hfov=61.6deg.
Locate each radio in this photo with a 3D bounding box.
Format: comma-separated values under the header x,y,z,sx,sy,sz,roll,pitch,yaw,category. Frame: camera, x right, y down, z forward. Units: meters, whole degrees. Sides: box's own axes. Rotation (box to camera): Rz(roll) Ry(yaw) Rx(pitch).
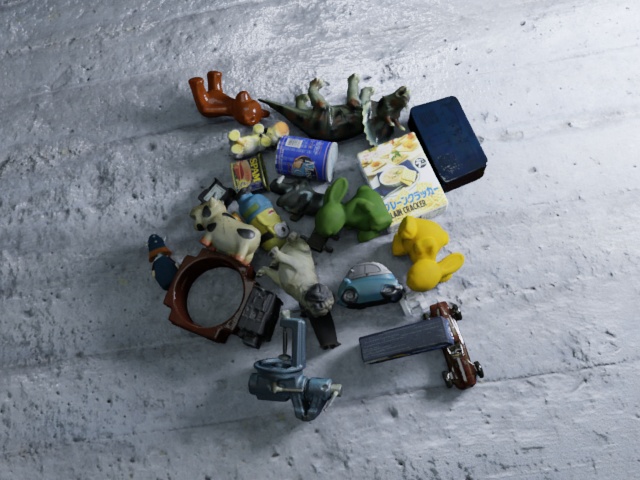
x,y,z,sx,sy,sz,roll,pitch,yaw,category
0.324,-0.247,1.368,0.131,0.073,0.229,-20,72,0,radio

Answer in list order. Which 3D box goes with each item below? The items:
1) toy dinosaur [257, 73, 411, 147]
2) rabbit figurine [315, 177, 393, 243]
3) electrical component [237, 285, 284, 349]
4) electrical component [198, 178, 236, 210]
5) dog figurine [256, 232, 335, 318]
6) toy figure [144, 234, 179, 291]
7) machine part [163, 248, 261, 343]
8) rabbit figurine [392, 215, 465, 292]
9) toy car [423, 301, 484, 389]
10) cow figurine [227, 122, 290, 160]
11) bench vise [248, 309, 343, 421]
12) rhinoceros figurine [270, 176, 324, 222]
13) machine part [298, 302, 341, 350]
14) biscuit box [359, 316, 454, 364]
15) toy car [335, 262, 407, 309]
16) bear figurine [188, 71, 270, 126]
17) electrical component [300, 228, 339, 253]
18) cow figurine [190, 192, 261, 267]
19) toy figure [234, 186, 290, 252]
x,y,z,sx,sy,sz,roll,pitch,yaw,category
0.040,-0.321,1.414,0.405,0.131,0.192,-9,70,11,toy dinosaur
0.065,-0.068,1.279,0.170,0.121,0.159,-13,83,-23,rabbit figurine
-0.141,0.185,1.262,0.058,0.114,0.134,15,74,17,electrical component
-0.280,-0.097,1.411,0.075,0.047,0.119,31,79,16,electrical component
-0.030,0.087,1.282,0.191,0.121,0.172,38,46,7,dog figurine
-0.405,0.055,1.372,0.058,0.064,0.154,-44,61,32,toy figure
-0.259,0.136,1.311,0.202,0.087,0.201,19,75,15,machine part
0.245,0.049,1.256,0.162,0.121,0.173,17,52,-10,rabbit figurine
0.301,0.236,1.219,0.089,0.053,0.202,-17,71,5,toy car
-0.163,-0.260,1.434,0.167,0.098,0.068,-18,80,-13,cow figurine
-0.057,0.276,1.207,0.224,0.129,0.240,0,90,28,bench vise
-0.042,-0.104,1.368,0.190,0.073,0.112,19,76,13,rhinoceros figurine
0.002,0.196,1.281,0.084,0.039,0.139,-21,68,-8,machine part
0.193,0.227,1.205,0.203,0.059,0.063,-18,68,19,biscuit box
0.113,0.101,1.248,0.162,0.109,0.103,-15,72,19,toy car
-0.241,-0.376,1.449,0.196,0.131,0.120,13,34,28,bear figurine
-0.003,-0.004,1.356,0.094,0.021,0.063,22,75,15,electrical component
-0.229,-0.031,1.282,0.195,0.085,0.127,25,76,18,cow figurine
-0.145,-0.051,1.353,0.180,0.089,0.082,48,47,10,toy figure
